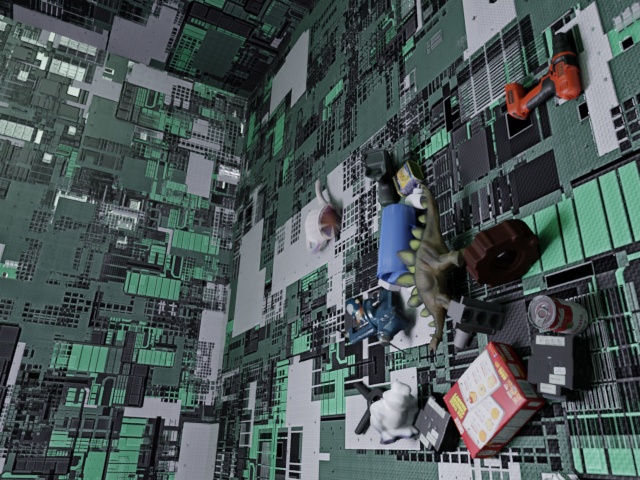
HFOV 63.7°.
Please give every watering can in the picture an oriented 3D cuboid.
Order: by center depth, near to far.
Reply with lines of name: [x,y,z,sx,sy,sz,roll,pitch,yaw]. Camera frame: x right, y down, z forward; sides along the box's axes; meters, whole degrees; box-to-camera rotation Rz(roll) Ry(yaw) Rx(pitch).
watering can: [0.007,-0.111,2.206,0.103,0.351,0.223,14,-13,-26]

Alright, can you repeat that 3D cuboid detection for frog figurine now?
frog figurine: [0.207,0.469,1.440,0.137,0.159,0.123,-5,3,4]
